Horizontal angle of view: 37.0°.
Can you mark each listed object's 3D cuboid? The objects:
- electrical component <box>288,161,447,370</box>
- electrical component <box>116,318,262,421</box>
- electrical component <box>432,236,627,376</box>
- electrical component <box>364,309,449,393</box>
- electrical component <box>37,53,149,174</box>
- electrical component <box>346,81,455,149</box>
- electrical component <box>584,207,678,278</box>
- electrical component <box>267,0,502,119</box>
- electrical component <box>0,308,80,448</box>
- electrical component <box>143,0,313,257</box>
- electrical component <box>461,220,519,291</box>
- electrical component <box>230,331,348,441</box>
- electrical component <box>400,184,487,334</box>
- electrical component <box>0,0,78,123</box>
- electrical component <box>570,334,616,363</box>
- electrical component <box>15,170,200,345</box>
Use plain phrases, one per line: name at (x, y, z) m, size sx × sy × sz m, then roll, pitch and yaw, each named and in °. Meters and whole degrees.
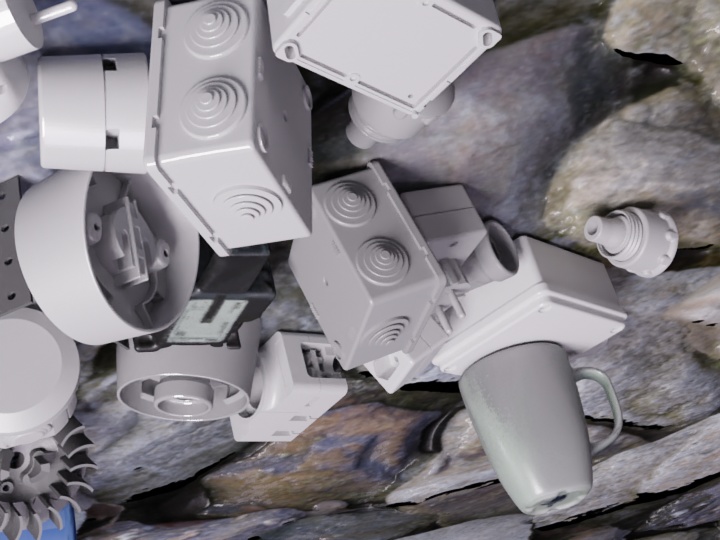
electrical component at (0.000, 0.000, 0.629) m, size 0.048 × 0.099 × 0.099 m, roll -18°, pitch 154°, yaw -23°
electrical component at (-0.119, 0.065, 0.743) m, size 0.099 × 0.064 × 0.099 m, roll 0°, pitch 152°, yaw 0°
electrical component at (0.119, 0.033, 0.787) m, size 0.109 × 0.056 × 0.109 m, roll 15°, pitch 139°, yaw -43°
electrical component at (0.032, 0.033, 0.744) m, size 0.077 × 0.065 × 0.047 m, roll -33°, pitch 164°, yaw -35°
electrical component at (-0.122, -0.071, 0.489) m, size 0.047 × 0.055 × 0.055 m, roll -2°, pitch 148°, yaw -17°
electrical component at (0.015, -0.084, 0.544) m, size 0.048 × 0.048 × 0.062 m, roll 3°, pitch 153°, yaw -31°
electrical component at (0.182, -0.022, 0.735) m, size 0.062 × 0.048 × 0.048 m, roll 12°, pitch 141°, yaw -29°
electrical component at (0.003, -0.120, 0.464) m, size 0.096 × 0.061 × 0.062 m, roll 19°, pitch 137°, yaw -34°
electrical component at (-0.212, 0.067, 0.661) m, size 0.080 × 0.080 × 0.051 m, roll -8°, pitch 156°, yaw -14°
electrical component at (-0.055, -0.066, 0.487) m, size 0.048 × 0.099 × 0.099 m, roll -8°, pitch 153°, yaw 13°
electrical component at (0.076, -0.006, 0.716) m, size 0.046 × 0.040 × 0.040 m, roll -26°, pitch 150°, yaw 30°
electrical component at (-0.060, 0.088, 0.800) m, size 0.056 × 0.050 × 0.089 m, roll 7°, pitch 144°, yaw -36°
electrical component at (0.044, 0.003, 0.670) m, size 0.047 × 0.075 × 0.083 m, roll -11°, pitch 152°, yaw -30°
electrical component at (-0.155, -0.099, 0.432) m, size 0.079 × 0.044 × 0.077 m, roll -18°, pitch 151°, yaw 5°
electrical component at (0.178, 0.048, 0.856) m, size 0.062 × 0.048 × 0.048 m, roll -6°, pitch 151°, yaw -31°
electrical component at (-0.125, -0.013, 0.549) m, size 0.064 × 0.099 × 0.099 m, roll -20°, pitch 152°, yaw 20°
